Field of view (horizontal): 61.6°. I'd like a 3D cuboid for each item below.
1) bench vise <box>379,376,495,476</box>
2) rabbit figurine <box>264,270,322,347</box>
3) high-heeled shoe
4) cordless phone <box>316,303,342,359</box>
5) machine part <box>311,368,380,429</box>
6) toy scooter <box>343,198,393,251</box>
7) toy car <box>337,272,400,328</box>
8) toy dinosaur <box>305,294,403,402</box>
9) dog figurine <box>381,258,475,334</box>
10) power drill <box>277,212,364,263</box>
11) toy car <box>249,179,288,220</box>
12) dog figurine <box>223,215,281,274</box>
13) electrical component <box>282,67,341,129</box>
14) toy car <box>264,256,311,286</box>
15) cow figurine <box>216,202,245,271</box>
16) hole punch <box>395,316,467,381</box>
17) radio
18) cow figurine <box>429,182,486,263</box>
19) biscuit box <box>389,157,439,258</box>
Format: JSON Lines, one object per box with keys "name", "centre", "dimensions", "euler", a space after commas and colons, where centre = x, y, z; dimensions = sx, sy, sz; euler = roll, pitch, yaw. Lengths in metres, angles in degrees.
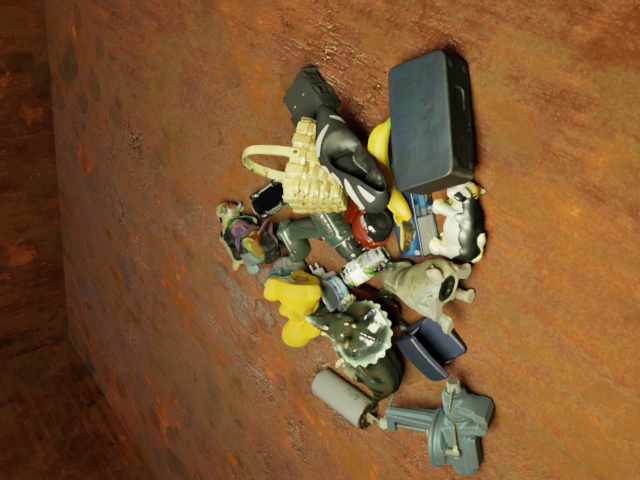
{"name": "bench vise", "centre": [0.229, 0.372, 1.094], "dimensions": [0.241, 0.129, 0.223], "euler": [-1, 123, 31]}
{"name": "rabbit figurine", "centre": [-0.039, 0.170, 1.242], "dimensions": [0.163, 0.122, 0.173], "euler": [17, 106, 33]}
{"name": "high-heeled shoe", "centre": [0.054, -0.158, 0.980], "dimensions": [0.248, 0.086, 0.145], "euler": [65, 169, 6]}
{"name": "cordless phone", "centre": [0.030, 0.248, 1.329], "dimensions": [0.147, 0.089, 0.184], "euler": [-21, 92, 50]}
{"name": "machine part", "centre": [0.061, 0.395, 1.349], "dimensions": [0.244, 0.079, 0.079], "euler": [27, 123, 42]}
{"name": "toy scooter", "centre": [0.092, -0.047, 1.127], "dimensions": [0.135, 0.075, 0.184], "euler": [126, 146, -50]}
{"name": "toy car", "centre": [0.110, 0.130, 1.210], "dimensions": [0.202, 0.053, 0.089], "euler": [17, 123, 49]}
{"name": "toy dinosaur", "centre": [0.111, 0.255, 1.142], "dimensions": [0.404, 0.131, 0.192], "euler": [58, 168, -31]}
{"name": "dog figurine", "centre": [0.178, 0.072, 1.026], "dimensions": [0.191, 0.121, 0.172], "euler": [27, 150, 40]}
{"name": "power drill", "centre": [-0.003, -0.004, 1.266], "dimensions": [0.207, 0.086, 0.232], "euler": [-20, 102, 56]}
{"name": "toy car", "centre": [-0.118, -0.110, 1.386], "dimensions": [0.202, 0.056, 0.073], "euler": [-26, 90, 52]}
{"name": "dog figurine", "centre": [-0.174, -0.008, 1.379], "dimensions": [0.191, 0.108, 0.219], "euler": [49, 164, 10]}
{"name": "electrical component", "centre": [-0.017, -0.297, 1.196], "dimensions": [0.134, 0.058, 0.115], "euler": [59, 141, 16]}
{"name": "toy car", "centre": [-0.078, 0.093, 1.391], "dimensions": [0.162, 0.109, 0.103], "euler": [-7, 76, 62]}
{"name": "cow figurine", "centre": [-0.246, -0.023, 1.545], "dimensions": [0.195, 0.085, 0.127], "euler": [63, 146, 15]}
{"name": "hole punch", "centre": [0.213, 0.226, 1.083], "dimensions": [0.142, 0.092, 0.115], "euler": [45, 139, 3]}
{"name": "radio", "centre": [0.192, -0.202, 0.934], "dimensions": [0.131, 0.073, 0.229], "euler": [-10, 81, 49]}
{"name": "cow figurine", "centre": [0.256, -0.045, 0.961], "dimensions": [0.098, 0.068, 0.167], "euler": [23, 120, 43]}
{"name": "biscuit box", "centre": [0.179, -0.068, 1.050], "dimensions": [0.063, 0.059, 0.202], "euler": [-3, 101, 51]}
